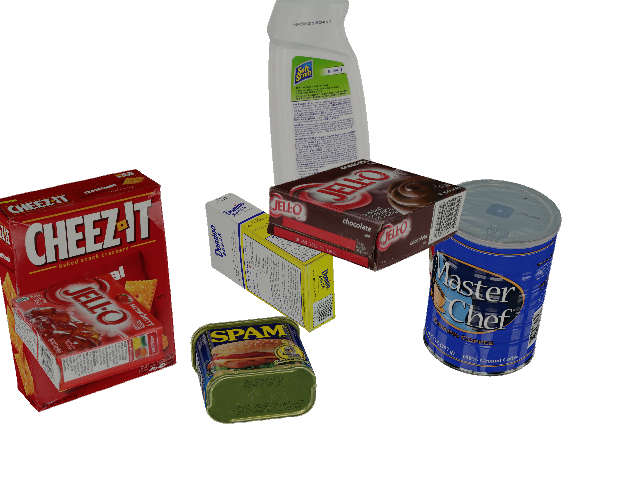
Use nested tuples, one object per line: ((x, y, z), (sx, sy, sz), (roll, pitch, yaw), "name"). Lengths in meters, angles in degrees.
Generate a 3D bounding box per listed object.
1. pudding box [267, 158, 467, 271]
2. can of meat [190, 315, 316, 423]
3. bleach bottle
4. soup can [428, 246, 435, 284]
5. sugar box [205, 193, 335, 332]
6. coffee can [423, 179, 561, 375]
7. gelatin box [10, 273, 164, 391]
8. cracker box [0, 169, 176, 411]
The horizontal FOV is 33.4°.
((0.032, -0.020, 0.723), (0.090, 0.039, 0.113), (20, 23, 32), "pudding box")
((-0.059, 0.115, 0.947), (0.102, 0.057, 0.084), (-5, 27, -12), "can of meat")
((0.002, -0.139, 1.010), (0.102, 0.251, 0.068), (-11, 31, -16), "bleach bottle")
((0.155, 0.010, 1.194), (0.068, 0.102, 0.068), (-4, 30, 2), "soup can")
((-0.057, 0.022, 1.192), (0.048, 0.093, 0.176), (-26, 41, -31), "sugar box")
((0.147, 0.032, 0.932), (0.103, 0.140, 0.103), (2, 33, -2), "coffee can")
((-0.155, 0.057, 0.705), (0.073, 0.030, 0.089), (-15, 30, -29), "gelatin box")
((-0.240, 0.050, 1.105), (0.163, 0.214, 0.072), (-16, 27, -31), "cracker box")
